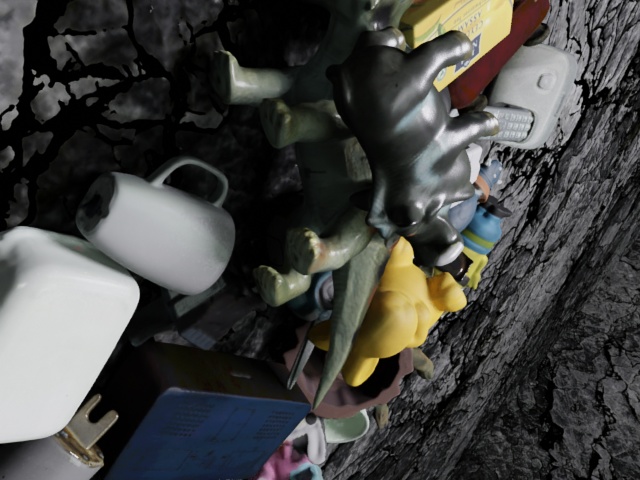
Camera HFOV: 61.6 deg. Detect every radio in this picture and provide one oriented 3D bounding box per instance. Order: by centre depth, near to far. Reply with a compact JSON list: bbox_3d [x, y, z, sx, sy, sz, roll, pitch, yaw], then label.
[{"bbox_3d":[-0.126,0.195,0.590,0.131,0.073,0.229,-52,139,9],"label":"radio"}]

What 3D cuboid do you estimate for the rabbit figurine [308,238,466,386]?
[{"bbox_3d":[0.063,0.076,0.580,0.162,0.122,0.173,-40,178,13],"label":"rabbit figurine"}]

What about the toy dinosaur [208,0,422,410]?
[{"bbox_3d":[0.027,-0.061,0.473,0.192,0.131,0.404,-21,119,-29],"label":"toy dinosaur"}]

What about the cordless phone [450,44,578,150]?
[{"bbox_3d":[0.252,-0.203,0.749,0.184,0.089,0.146,-5,125,-29],"label":"cordless phone"}]

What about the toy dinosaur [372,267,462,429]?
[{"bbox_3d":[0.128,0.096,0.829,0.198,0.105,0.470,-7,114,-44],"label":"toy dinosaur"}]

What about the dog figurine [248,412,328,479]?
[{"bbox_3d":[-0.050,0.332,0.809,0.219,0.108,0.191,101,-10,-68],"label":"dog figurine"}]

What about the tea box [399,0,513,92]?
[{"bbox_3d":[0.130,-0.229,0.568,0.169,0.068,0.098,-43,144,-20],"label":"tea box"}]

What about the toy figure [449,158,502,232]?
[{"bbox_3d":[0.233,-0.071,0.852,0.154,0.058,0.064,-50,154,-17],"label":"toy figure"}]

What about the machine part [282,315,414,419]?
[{"bbox_3d":[0.036,0.151,0.721,0.179,0.056,0.179,-2,110,-7],"label":"machine part"}]

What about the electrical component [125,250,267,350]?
[{"bbox_3d":[-0.119,0.062,0.504,0.119,0.075,0.047,-37,145,0],"label":"electrical component"}]

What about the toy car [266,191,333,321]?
[{"bbox_3d":[-0.001,-0.002,0.575,0.103,0.109,0.161,39,85,-24],"label":"toy car"}]

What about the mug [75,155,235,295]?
[{"bbox_3d":[-0.125,-0.018,0.425,0.107,0.081,0.109,27,102,-48],"label":"mug"}]

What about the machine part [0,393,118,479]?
[{"bbox_3d":[-0.276,0.230,0.459,0.243,0.079,0.079,-45,146,-12],"label":"machine part"}]

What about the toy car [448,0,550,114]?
[{"bbox_3d":[0.220,-0.247,0.681,0.202,0.053,0.089,-50,127,-10],"label":"toy car"}]

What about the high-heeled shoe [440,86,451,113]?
[{"bbox_3d":[0.095,-0.085,0.681,0.248,0.086,0.145,111,0,-51],"label":"high-heeled shoe"}]

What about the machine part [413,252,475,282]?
[{"bbox_3d":[0.162,0.012,0.744,0.138,0.039,0.084,30,76,-38],"label":"machine part"}]

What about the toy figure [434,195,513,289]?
[{"bbox_3d":[0.246,0.009,0.917,0.089,0.082,0.180,15,117,-26],"label":"toy figure"}]

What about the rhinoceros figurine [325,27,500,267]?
[{"bbox_3d":[0.068,-0.056,0.379,0.112,0.073,0.190,-51,137,-20],"label":"rhinoceros figurine"}]
